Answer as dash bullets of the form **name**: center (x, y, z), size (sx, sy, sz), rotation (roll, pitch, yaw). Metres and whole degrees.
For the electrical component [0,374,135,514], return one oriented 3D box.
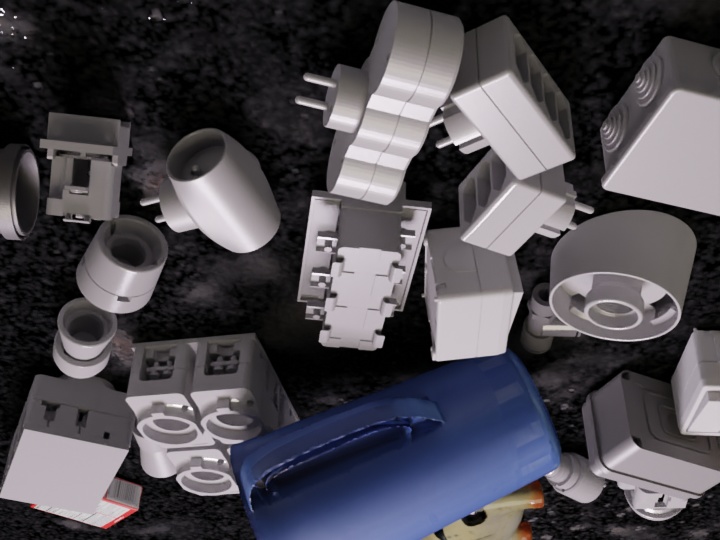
- **electrical component**: center (-0.263, 0.156, 0.967), size (0.089, 0.061, 0.150), rotation (15, 142, -17)

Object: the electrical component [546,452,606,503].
- **electrical component**: center (0.195, 0.190, 1.009), size (0.078, 0.040, 0.040), rotation (29, 136, -31)

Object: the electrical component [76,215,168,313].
- **electrical component**: center (-0.165, -0.005, 0.750), size (0.055, 0.055, 0.047), rotation (17, 137, -20)

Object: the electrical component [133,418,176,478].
- **electrical component**: center (-0.185, 0.154, 0.979), size (0.044, 0.044, 0.065), rotation (-1, 139, 5)

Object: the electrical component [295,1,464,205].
- **electrical component**: center (0.001, -0.096, 0.618), size (0.074, 0.052, 0.138), rotation (12, 142, -13)

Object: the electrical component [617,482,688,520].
- **electrical component**: center (0.278, 0.197, 1.001), size (0.078, 0.058, 0.057), rotation (-2, 141, 5)

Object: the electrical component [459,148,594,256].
- **electrical component**: center (0.112, -0.044, 0.689), size (0.077, 0.047, 0.065), rotation (17, 141, -20)

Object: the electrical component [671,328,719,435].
- **electrical component**: center (0.290, 0.090, 0.850), size (0.062, 0.061, 0.096), rotation (1, 144, 1)

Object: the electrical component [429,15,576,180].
- **electrical component**: center (0.072, -0.091, 0.625), size (0.076, 0.047, 0.083), rotation (-21, 138, 28)

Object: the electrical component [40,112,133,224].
- **electrical component**: center (-0.166, -0.061, 0.653), size (0.042, 0.063, 0.081), rotation (7, -174, -4)

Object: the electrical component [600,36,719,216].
- **electrical component**: center (0.198, -0.083, 0.629), size (0.100, 0.048, 0.099), rotation (11, 143, -12)

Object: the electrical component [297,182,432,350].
- **electrical component**: center (0.000, 0.000, 0.740), size (0.079, 0.063, 0.121), rotation (6, 144, -5)

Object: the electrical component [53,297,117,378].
- **electrical component**: center (-0.216, 0.054, 0.840), size (0.045, 0.045, 0.055), rotation (12, 143, -13)

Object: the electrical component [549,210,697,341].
- **electrical component**: center (0.183, 0.005, 0.757), size (0.099, 0.064, 0.099), rotation (12, 149, 7)

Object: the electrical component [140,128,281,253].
- **electrical component**: center (-0.103, -0.047, 0.697), size (0.079, 0.044, 0.077), rotation (-12, 141, 19)

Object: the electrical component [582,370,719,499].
- **electrical component**: center (0.250, 0.141, 0.908), size (0.113, 0.078, 0.057), rotation (18, 138, -21)

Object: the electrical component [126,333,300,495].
- **electrical component**: center (-0.118, 0.134, 0.931), size (0.105, 0.060, 0.186), rotation (-6, 143, 10)

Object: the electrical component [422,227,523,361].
- **electrical component**: center (0.078, 0.020, 0.762), size (0.061, 0.061, 0.096), rotation (-6, 144, -2)
